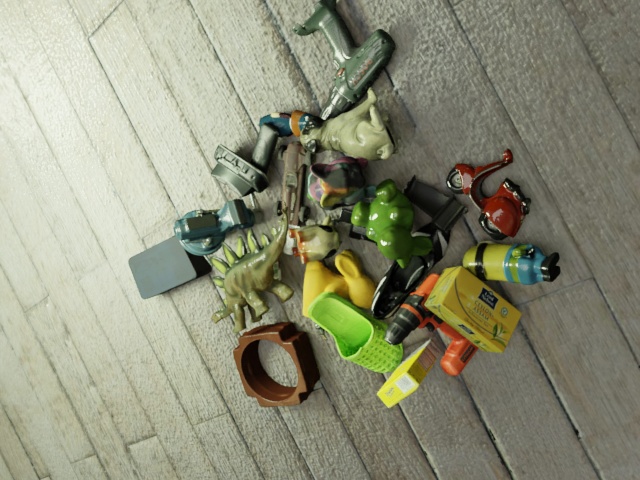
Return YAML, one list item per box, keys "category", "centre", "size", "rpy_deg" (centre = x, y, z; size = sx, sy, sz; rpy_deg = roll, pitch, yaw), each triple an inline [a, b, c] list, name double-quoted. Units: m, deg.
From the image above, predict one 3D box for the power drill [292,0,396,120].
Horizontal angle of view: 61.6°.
- category: "power drill"
  centre: [0.031, -0.386, 1.142]
  size: [0.232, 0.086, 0.207]
  rpy_deg: [-38, 79, 30]

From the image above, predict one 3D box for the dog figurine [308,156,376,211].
- category: "dog figurine"
  centre: [0.023, -0.116, 1.134]
  size: [0.192, 0.219, 0.108]
  rpy_deg: [-12, 93, 29]

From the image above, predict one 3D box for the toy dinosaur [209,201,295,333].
- category: "toy dinosaur"
  centre: [-0.163, 0.083, 1.272]
  size: [0.198, 0.105, 0.471]
  rpy_deg: [54, 132, 6]

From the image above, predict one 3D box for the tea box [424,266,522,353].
- category: "tea box"
  centre: [0.308, 0.140, 1.078]
  size: [0.169, 0.098, 0.068]
  rpy_deg: [35, 162, -10]

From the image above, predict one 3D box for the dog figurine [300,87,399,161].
- category: "dog figurine"
  centre: [0.053, -0.201, 1.109]
  size: [0.191, 0.172, 0.121]
  rpy_deg: [-24, 128, 18]

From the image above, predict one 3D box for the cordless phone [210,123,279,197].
- category: "cordless phone"
  centre: [-0.175, -0.209, 1.271]
  size: [0.147, 0.089, 0.184]
  rpy_deg: [35, 126, 15]

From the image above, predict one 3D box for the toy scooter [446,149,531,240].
- category: "toy scooter"
  centre: [0.347, -0.098, 1.052]
  size: [0.135, 0.075, 0.184]
  rpy_deg: [-44, 76, 28]

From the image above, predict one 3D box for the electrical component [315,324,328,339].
- category: "electrical component"
  centre: [0.040, 0.203, 1.303]
  size: [0.102, 0.045, 0.078]
  rpy_deg: [8, 108, 26]

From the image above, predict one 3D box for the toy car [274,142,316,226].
- category: "toy car"
  centre: [-0.063, -0.130, 1.271]
  size: [0.089, 0.053, 0.202]
  rpy_deg: [14, 108, 21]

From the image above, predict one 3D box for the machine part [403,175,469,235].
- category: "machine part"
  centre: [0.232, -0.075, 1.119]
  size: [0.139, 0.039, 0.084]
  rpy_deg: [42, 97, 25]

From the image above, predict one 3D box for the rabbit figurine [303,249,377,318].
- category: "rabbit figurine"
  centre: [0.052, 0.105, 1.251]
  size: [0.173, 0.122, 0.162]
  rpy_deg: [8, 97, 12]

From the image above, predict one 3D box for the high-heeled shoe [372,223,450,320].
- category: "high-heeled shoe"
  centre: [0.188, 0.060, 1.133]
  size: [0.086, 0.145, 0.248]
  rpy_deg: [34, 118, 15]

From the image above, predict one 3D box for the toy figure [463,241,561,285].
- category: "toy figure"
  centre: [0.367, 0.045, 1.048]
  size: [0.180, 0.089, 0.082]
  rpy_deg: [10, 105, 48]

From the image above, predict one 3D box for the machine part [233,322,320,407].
- category: "machine part"
  centre: [-0.112, 0.320, 1.390]
  size: [0.202, 0.087, 0.200]
  rpy_deg: [-14, 96, 28]

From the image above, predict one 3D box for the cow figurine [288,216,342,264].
- category: "cow figurine"
  centre: [-0.002, -0.004, 1.202]
  size: [0.127, 0.195, 0.085]
  rpy_deg: [-10, 96, -10]

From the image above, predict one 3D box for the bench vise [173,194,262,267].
- category: "bench vise"
  centre: [-0.265, -0.027, 1.354]
  size: [0.129, 0.224, 0.240]
  rpy_deg: [61, 150, 7]

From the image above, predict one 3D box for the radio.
- category: "radio"
  centre: [-0.424, 0.071, 1.499]
  size: [0.230, 0.073, 0.131]
  rpy_deg: [-23, 91, 29]

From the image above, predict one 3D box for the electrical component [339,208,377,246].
- category: "electrical component"
  centre: [0.093, -0.041, 1.213]
  size: [0.119, 0.048, 0.074]
  rpy_deg: [22, 111, 20]

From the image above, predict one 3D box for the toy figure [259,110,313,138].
- category: "toy figure"
  centre: [-0.066, -0.266, 1.232]
  size: [0.155, 0.064, 0.058]
  rpy_deg: [2, 76, 26]

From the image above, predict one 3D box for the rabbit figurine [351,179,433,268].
- category: "rabbit figurine"
  centre: [0.144, -0.011, 1.080]
  size: [0.121, 0.170, 0.159]
  rpy_deg: [-34, 117, 21]
